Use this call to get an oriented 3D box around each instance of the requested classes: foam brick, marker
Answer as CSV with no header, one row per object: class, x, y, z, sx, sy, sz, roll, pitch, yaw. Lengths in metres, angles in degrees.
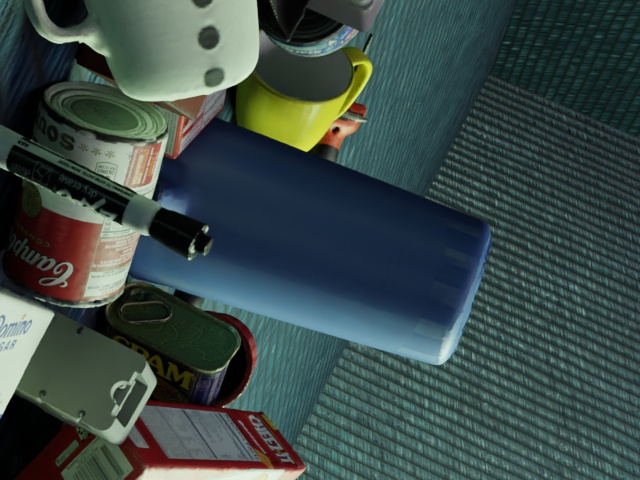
foam brick,-0.091,-0.104,0.595,0.051,0.053,0.078,-65,171,1
marker,-0.106,-0.022,0.508,0.020,0.121,0.020,-62,171,-18

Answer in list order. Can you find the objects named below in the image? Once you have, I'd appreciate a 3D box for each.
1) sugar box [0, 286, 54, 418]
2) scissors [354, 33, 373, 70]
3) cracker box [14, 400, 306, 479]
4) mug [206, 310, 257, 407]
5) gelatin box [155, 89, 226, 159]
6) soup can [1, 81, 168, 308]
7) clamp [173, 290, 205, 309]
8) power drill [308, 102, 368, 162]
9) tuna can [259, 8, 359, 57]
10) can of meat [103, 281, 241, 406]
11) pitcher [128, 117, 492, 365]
sugar box,-0.203,0.100,0.529,0.093,0.048,0.176,65,48,-77
scissors,0.007,-0.106,1.048,0.096,0.016,0.202,-57,173,-35
cracker box,-0.131,0.192,0.767,0.164,0.072,0.213,-46,153,12
mug,-0.114,0.118,1.021,0.117,0.093,0.081,-34,177,3
gelatin box,-0.085,-0.108,0.700,0.073,0.030,0.089,-58,169,-46
soup can,-0.125,-0.024,0.566,0.102,0.068,0.068,-69,170,25
clamp,-0.076,-0.030,0.951,0.164,0.036,0.210,114,-3,-87
power drill,-0.026,-0.048,0.996,0.185,0.057,0.188,27,-76,64
tuna can,-0.008,-0.179,0.774,0.086,0.086,0.033,-65,170,1
can of meat,-0.121,0.094,0.822,0.057,0.102,0.084,-56,170,-52
pitcher,-0.005,0.001,0.777,0.145,0.243,0.149,102,10,-47
